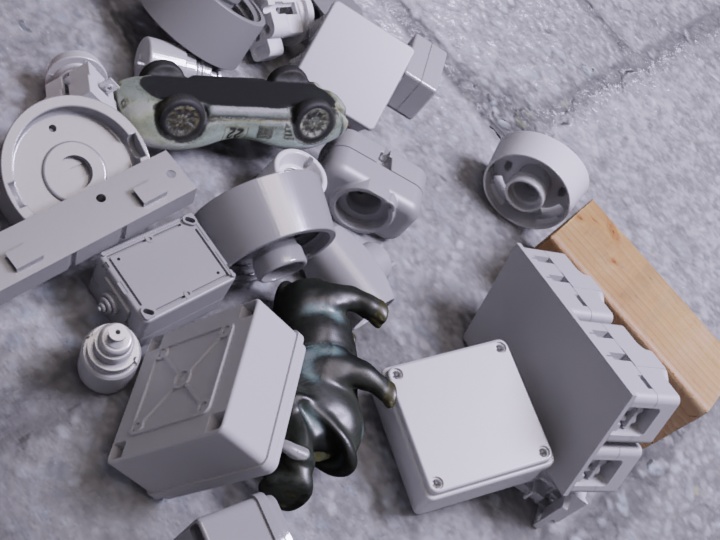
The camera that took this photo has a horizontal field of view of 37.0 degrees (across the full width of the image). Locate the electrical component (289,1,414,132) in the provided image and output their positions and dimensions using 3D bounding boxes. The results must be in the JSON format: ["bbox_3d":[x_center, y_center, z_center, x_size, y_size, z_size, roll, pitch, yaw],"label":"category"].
[{"bbox_3d":[-0.012,-0.185,0.998,0.100,0.048,0.099,30,82,-15],"label":"electrical component"}]

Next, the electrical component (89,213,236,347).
[{"bbox_3d":[-0.150,0.013,0.780,0.096,0.061,0.061,-28,76,-35],"label":"electrical component"}]

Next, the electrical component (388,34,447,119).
[{"bbox_3d":[0.039,-0.203,1.072,0.077,0.047,0.065,30,47,-15],"label":"electrical component"}]

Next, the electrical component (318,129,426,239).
[{"bbox_3d":[0.006,-0.072,0.952,0.095,0.053,0.059,28,47,-16],"label":"electrical component"}]

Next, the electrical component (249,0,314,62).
[{"bbox_3d":[-0.080,-0.236,1.003,0.057,0.058,0.078,-18,93,-45],"label":"electrical component"}]

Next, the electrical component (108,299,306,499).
[{"bbox_3d":[-0.101,0.087,0.719,0.056,0.109,0.108,46,40,-33],"label":"electrical component"}]

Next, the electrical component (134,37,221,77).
[{"bbox_3d":[-0.156,-0.172,0.918,0.078,0.040,0.040,8,55,-31],"label":"electrical component"}]

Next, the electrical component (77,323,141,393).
[{"bbox_3d":[-0.168,0.055,0.726,0.040,0.078,0.040,8,64,-16],"label":"electrical component"}]

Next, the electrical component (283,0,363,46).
[{"bbox_3d":[-0.035,-0.251,1.059,0.064,0.042,0.081,-28,78,-45],"label":"electrical component"}]

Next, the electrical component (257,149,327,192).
[{"bbox_3d":[-0.060,-0.069,0.907,0.055,0.047,0.055,18,51,-24],"label":"electrical component"}]

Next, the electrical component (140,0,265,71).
[{"bbox_3d":[-0.132,-0.233,0.936,0.108,0.060,0.108,38,20,-17],"label":"electrical component"}]

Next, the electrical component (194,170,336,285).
[{"bbox_3d":[-0.070,-0.025,0.830,0.108,0.108,0.060,-12,74,-40],"label":"electrical component"}]

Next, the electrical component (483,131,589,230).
[{"bbox_3d":[0.172,-0.090,1.053,0.099,0.099,0.064,40,51,-4],"label":"electrical component"}]

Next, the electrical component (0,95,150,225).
[{"bbox_3d":[-0.213,-0.067,0.782,0.108,0.060,0.108,5,79,-30],"label":"electrical component"}]

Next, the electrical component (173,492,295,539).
[{"bbox_3d":[-0.075,0.207,0.656,0.056,0.108,0.108,-13,68,-38],"label":"electrical component"}]

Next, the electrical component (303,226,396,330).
[{"bbox_3d":[0.000,0.000,0.903,0.079,0.043,0.077,-29,79,-44],"label":"electrical component"}]

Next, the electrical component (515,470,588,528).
[{"bbox_3d":[0.157,0.168,0.895,0.064,0.042,0.081,36,45,-6],"label":"electrical component"}]

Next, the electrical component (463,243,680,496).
[{"bbox_3d":[0.169,0.078,0.878,0.060,0.105,0.186,7,34,-31],"label":"electrical component"}]

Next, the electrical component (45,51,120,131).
[{"bbox_3d":[-0.220,-0.138,0.839,0.048,0.066,0.055,49,20,-52],"label":"electrical component"}]

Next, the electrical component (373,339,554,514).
[{"bbox_3d":[0.079,0.121,0.842,0.109,0.056,0.108,-13,66,-17],"label":"electrical component"}]
